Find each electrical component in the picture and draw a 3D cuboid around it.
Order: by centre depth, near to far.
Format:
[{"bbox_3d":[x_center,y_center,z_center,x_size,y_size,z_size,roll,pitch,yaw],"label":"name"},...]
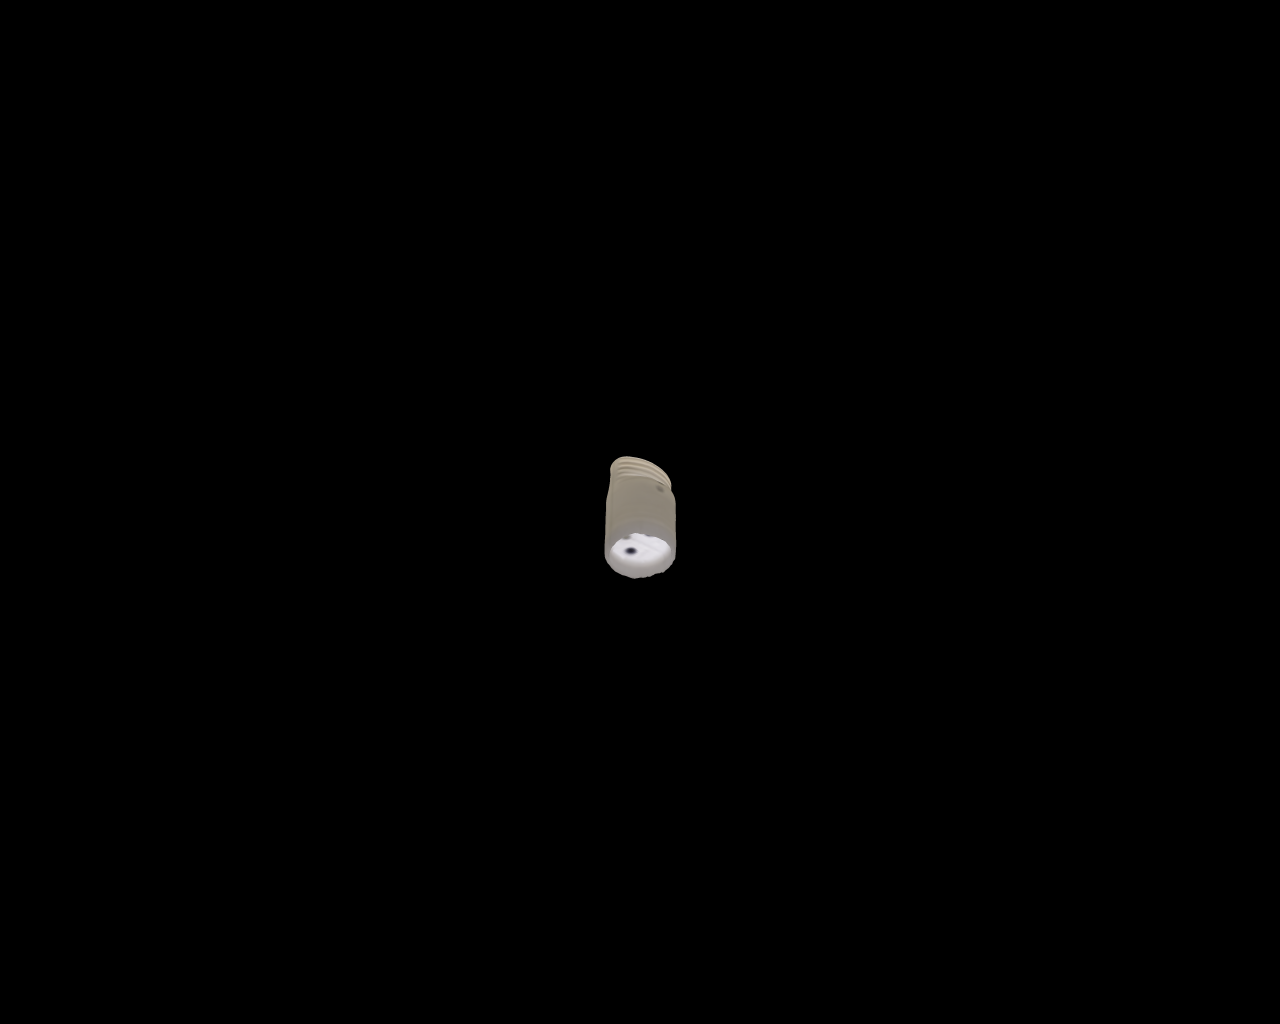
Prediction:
[{"bbox_3d":[0.001,-0.003,0.650,0.043,0.081,0.043,0,-43,0],"label":"electrical component"}]
